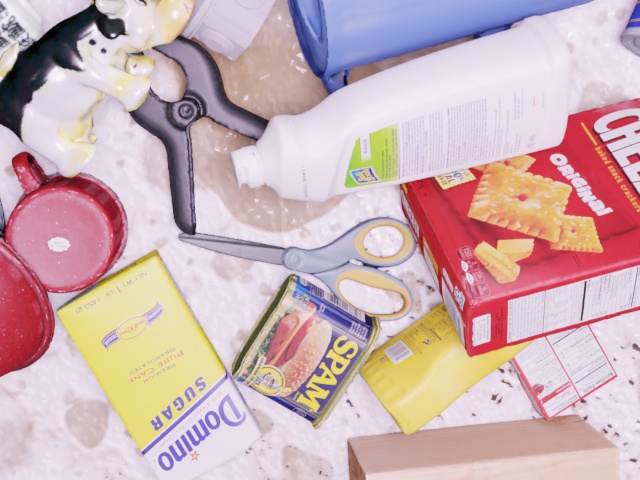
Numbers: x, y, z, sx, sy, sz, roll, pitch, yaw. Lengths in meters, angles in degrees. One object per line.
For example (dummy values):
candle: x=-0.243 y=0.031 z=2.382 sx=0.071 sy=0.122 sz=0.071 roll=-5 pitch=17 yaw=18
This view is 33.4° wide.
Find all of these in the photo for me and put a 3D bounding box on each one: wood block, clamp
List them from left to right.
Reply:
clamp: x=-0.092 y=-0.102 z=0.843 sx=0.120 sy=0.039 sz=0.171 roll=-27 pitch=100 yaw=-4
wood block: x=0.132 y=0.210 z=0.886 sx=0.206 sy=0.091 sz=0.090 roll=-4 pitch=98 yaw=-8

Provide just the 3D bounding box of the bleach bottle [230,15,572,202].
bleach bottle: x=0.056 y=-0.088 z=0.793 sx=0.250 sy=0.068 sz=0.102 roll=-15 pitch=135 yaw=-7

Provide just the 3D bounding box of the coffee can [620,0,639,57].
coffee can: x=0.316 y=-0.208 z=0.853 sx=0.102 sy=0.103 sz=0.140 roll=22 pitch=93 yaw=-10

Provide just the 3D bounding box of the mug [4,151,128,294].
mug: x=-0.201 y=-0.015 z=0.817 sx=0.093 sy=0.081 sz=0.117 roll=-27 pitch=100 yaw=-4

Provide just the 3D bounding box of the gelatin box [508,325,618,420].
gelatin box: x=0.200 y=0.098 z=0.912 sx=0.073 sy=0.030 sz=0.089 roll=-32 pitch=101 yaw=-4

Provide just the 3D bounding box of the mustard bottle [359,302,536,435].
mustard bottle: x=0.125 y=0.074 z=0.865 sx=0.191 sy=0.096 sz=0.058 roll=-37 pitch=108 yaw=-2

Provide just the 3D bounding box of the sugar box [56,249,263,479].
sugar box: x=-0.127 y=0.107 z=0.861 sx=0.093 sy=0.048 sz=0.176 roll=-30 pitch=99 yaw=-4

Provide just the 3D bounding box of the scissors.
scissors: x=-0.006 y=0.001 z=0.879 sx=0.201 sy=0.016 sz=0.096 roll=27 pitch=91 yaw=-10

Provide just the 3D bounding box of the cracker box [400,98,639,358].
cracker box: x=0.186 y=-0.017 z=0.827 sx=0.213 sy=0.164 sz=0.072 roll=-15 pitch=138 yaw=-5

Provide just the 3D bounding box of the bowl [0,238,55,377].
bowl: x=-0.281 y=0.056 z=0.786 sx=0.162 sy=0.055 sz=0.162 roll=9 pitch=129 yaw=11

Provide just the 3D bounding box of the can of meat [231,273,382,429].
can of meat: x=-0.013 y=0.088 z=0.863 sx=0.084 sy=0.057 sz=0.102 roll=30 pitch=105 yaw=-8

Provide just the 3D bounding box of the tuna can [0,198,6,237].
tuna can: x=-0.266 y=-0.038 z=0.804 sx=0.033 sy=0.086 sz=0.086 roll=-16 pitch=99 yaw=-8

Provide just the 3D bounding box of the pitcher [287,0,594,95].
pitcher: x=0.097 y=-0.203 z=0.818 sx=0.242 sy=0.149 sz=0.145 roll=-13 pitch=66 yaw=-9
